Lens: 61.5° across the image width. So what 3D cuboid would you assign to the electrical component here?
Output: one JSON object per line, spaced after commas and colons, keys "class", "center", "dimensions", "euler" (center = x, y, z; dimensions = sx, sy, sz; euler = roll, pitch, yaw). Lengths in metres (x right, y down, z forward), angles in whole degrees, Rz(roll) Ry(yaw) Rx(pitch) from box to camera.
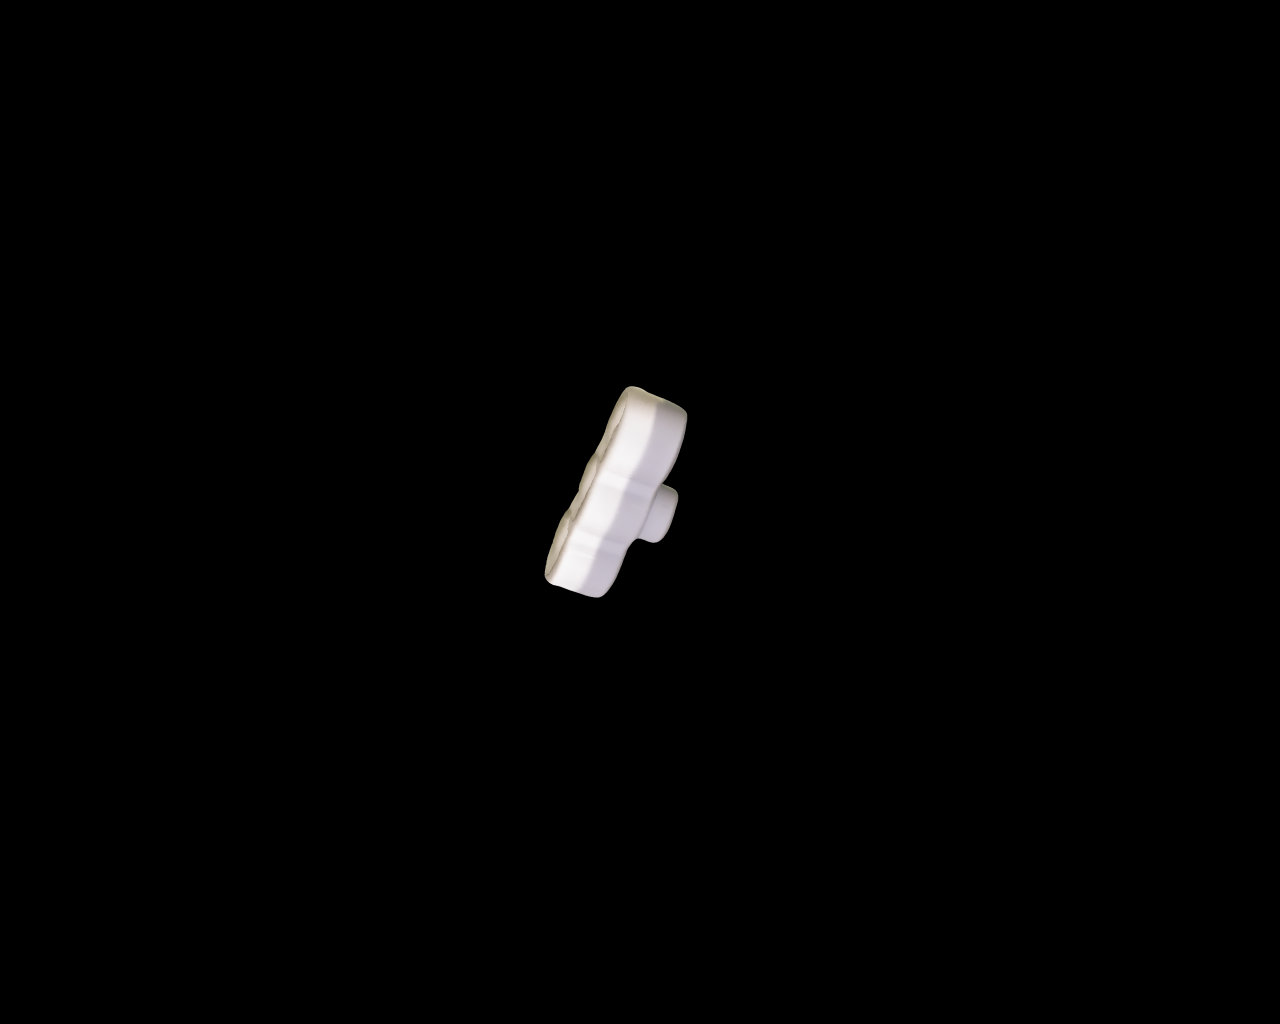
{"class": "electrical component", "center": [0.001, -0.003, 0.650], "dimensions": [0.074, 0.138, 0.052], "euler": [21, 28, -12]}
